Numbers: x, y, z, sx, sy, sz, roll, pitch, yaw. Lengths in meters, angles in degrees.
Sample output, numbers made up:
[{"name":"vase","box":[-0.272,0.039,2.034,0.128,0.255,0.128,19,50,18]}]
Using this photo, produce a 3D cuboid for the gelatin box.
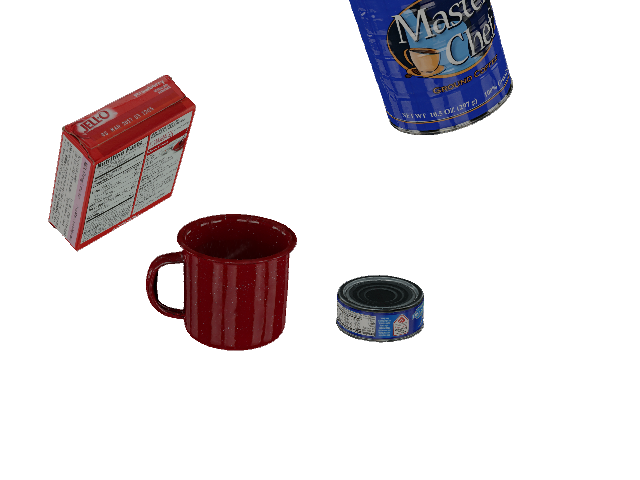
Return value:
[{"name":"gelatin box","box":[-0.112,-0.043,0.599,0.073,0.030,0.089,-35,-17,-34]}]

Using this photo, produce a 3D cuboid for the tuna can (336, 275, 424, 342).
[{"name":"tuna can","box":[0.058,0.065,1.035,0.086,0.034,0.086,0,22,0]}]

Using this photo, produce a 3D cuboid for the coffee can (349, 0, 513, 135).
[{"name":"coffee can","box":[0.080,-0.166,0.810,0.103,0.140,0.103,-16,33,10]}]

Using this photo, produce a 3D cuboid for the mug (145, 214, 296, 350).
[{"name":"mug","box":[-0.078,0.035,0.839,0.117,0.081,0.093,-4,25,-16]}]
